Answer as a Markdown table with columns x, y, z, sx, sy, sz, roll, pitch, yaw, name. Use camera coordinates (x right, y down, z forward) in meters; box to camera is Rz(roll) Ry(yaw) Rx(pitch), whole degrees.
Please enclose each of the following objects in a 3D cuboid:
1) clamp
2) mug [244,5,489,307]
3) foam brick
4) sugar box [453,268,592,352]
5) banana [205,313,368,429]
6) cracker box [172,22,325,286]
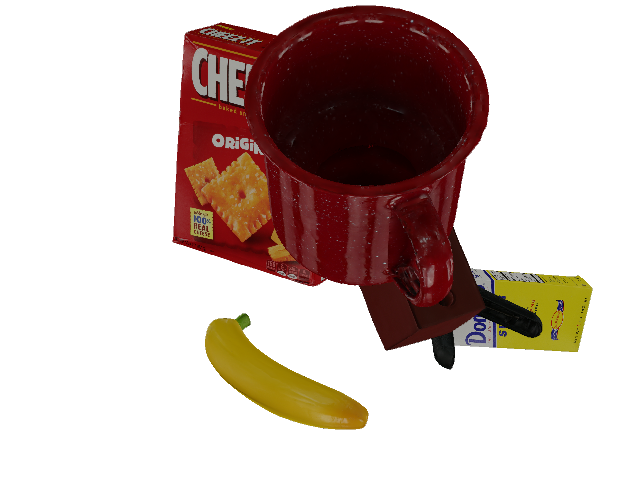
| x | y | z | sx | sy | sz | roll | pitch | yaw | name |
| --- | --- | --- | --- | --- | --- | --- | --- | --- | --- |
| 0.134 | 0.052 | 1.043 | 0.120 | 0.039 | 0.171 | -4 | 44 | -26 | clamp |
| 0.023 | -0.025 | 0.431 | 0.093 | 0.117 | 0.081 | -22 | -30 | -12 | mug |
| 0.060 | 0.023 | 0.684 | 0.052 | 0.078 | 0.051 | -14 | -14 | -29 | foam brick |
| 0.244 | 0.088 | 1.337 | 0.176 | 0.093 | 0.048 | 3 | 19 | -14 | sugar box |
| -0.042 | 0.103 | 0.861 | 0.069 | 0.037 | 0.198 | -19 | 32 | -28 | banana |
| -0.052 | -0.080 | 1.004 | 0.164 | 0.214 | 0.072 | 18 | 27 | 24 | cracker box |
